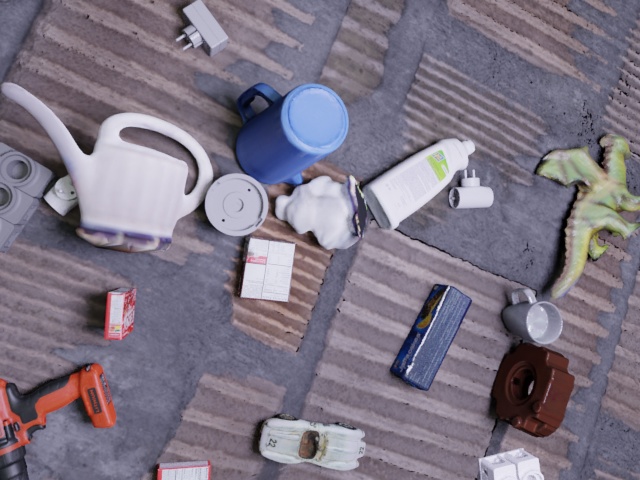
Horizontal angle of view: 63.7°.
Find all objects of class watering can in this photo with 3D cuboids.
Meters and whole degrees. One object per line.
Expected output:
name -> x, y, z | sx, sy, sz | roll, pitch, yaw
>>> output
watering can -> -0.326, -0.097, 0.806 | 0.346, 0.104, 0.225 | 13, 87, -43

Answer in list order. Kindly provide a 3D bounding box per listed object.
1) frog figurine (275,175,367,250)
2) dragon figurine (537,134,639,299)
frog figurine -> 0.003, -0.048, 0.951 | 0.159, 0.124, 0.136 | -8, 100, 20
dragon figurine -> 0.565, -0.086, 1.116 | 0.414, 0.120, 0.244 | -38, 80, -16
